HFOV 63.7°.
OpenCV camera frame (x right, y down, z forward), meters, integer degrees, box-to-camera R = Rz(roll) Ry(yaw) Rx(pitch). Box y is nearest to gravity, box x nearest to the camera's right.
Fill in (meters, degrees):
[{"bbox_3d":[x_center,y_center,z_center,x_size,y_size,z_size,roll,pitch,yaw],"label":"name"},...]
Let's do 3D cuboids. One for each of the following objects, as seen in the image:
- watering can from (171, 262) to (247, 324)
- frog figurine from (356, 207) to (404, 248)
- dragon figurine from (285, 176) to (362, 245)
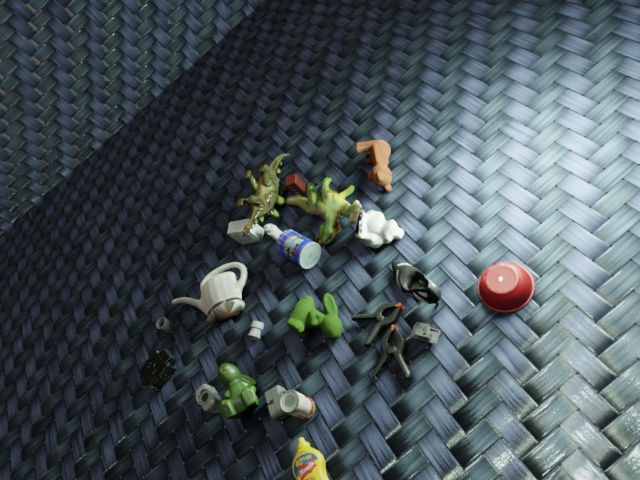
[{"bbox_3d":[-0.415,0.225,1.972,0.346,0.102,0.229,-32,49,8],"label":"watering can"},{"bbox_3d":[0.207,-0.036,1.785,0.159,0.120,0.141,9,49,-3],"label":"frog figurine"},{"bbox_3d":[0.006,-0.098,1.943,0.407,0.121,0.247,-17,57,41],"label":"dragon figurine"}]
